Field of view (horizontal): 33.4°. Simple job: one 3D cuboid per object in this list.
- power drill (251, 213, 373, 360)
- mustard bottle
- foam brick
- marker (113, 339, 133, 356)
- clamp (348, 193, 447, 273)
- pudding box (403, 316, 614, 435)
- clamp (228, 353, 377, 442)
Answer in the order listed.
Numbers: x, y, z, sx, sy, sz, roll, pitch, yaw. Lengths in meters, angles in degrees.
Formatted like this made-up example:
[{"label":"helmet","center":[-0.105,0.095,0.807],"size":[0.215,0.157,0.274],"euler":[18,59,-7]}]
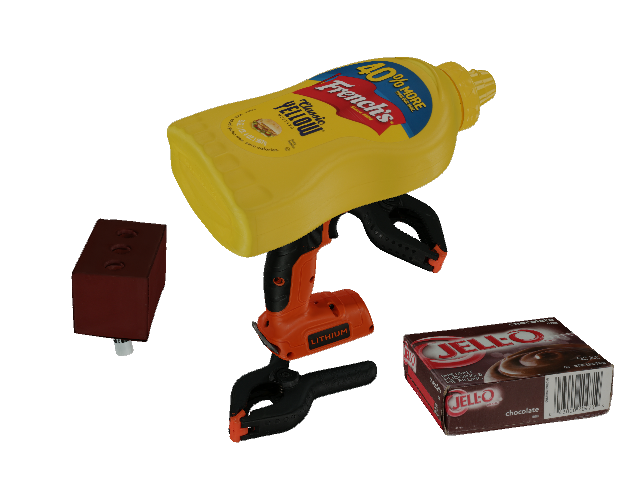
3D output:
[{"label":"power drill","center":[0.007,0.002,0.924],"size":[0.184,0.188,0.057],"euler":[-15,32,-21]},{"label":"mustard bottle","center":[0.018,-0.059,0.601],"size":[0.191,0.058,0.096],"euler":[-22,44,-22]},{"label":"foam brick","center":[-0.140,0.027,0.751],"size":[0.053,0.051,0.078],"euler":[6,30,-1]},{"label":"marker","center":[-0.220,0.065,1.138],"size":[0.020,0.121,0.020],"euler":[-8,18,2]},{"label":"clamp","center":[0.067,-0.038,1.267],"size":[0.164,0.036,0.210],"euler":[-16,52,-29]},{"label":"pudding box","center":[0.119,0.086,0.694],"size":[0.113,0.039,0.090],"euler":[-4,18,-11]},{"label":"clamp","center":[-0.039,0.140,1.071],"size":[0.120,0.039,0.171],"euler":[24,35,39]}]
